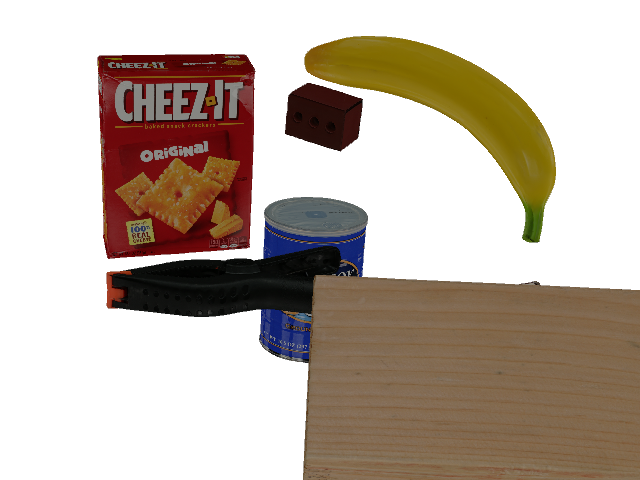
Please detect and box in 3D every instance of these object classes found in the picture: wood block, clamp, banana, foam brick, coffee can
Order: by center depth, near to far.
[{"bbox_3d":[0.096,0.077,0.517,0.206,0.091,0.090,3,-24,-1],"label":"wood block"},{"bbox_3d":[0.079,-0.084,0.679,0.198,0.069,0.037,40,-2,17],"label":"banana"},{"bbox_3d":[-0.052,0.036,0.804,0.209,0.036,0.165,-3,12,-22],"label":"clamp"},{"bbox_3d":[-0.008,0.038,1.075,0.103,0.140,0.103,3,20,-1],"label":"coffee can"},{"bbox_3d":[0.004,-0.147,1.264,0.078,0.053,0.051,19,32,21],"label":"foam brick"}]

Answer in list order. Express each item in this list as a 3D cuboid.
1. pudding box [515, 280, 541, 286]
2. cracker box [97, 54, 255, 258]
[{"bbox_3d":[0.135,0.087,0.875,0.113,0.090,0.039,-11,29,-23],"label":"pudding box"},{"bbox_3d":[-0.158,-0.091,1.170,0.164,0.214,0.072,-3,25,-15],"label":"cracker box"}]
